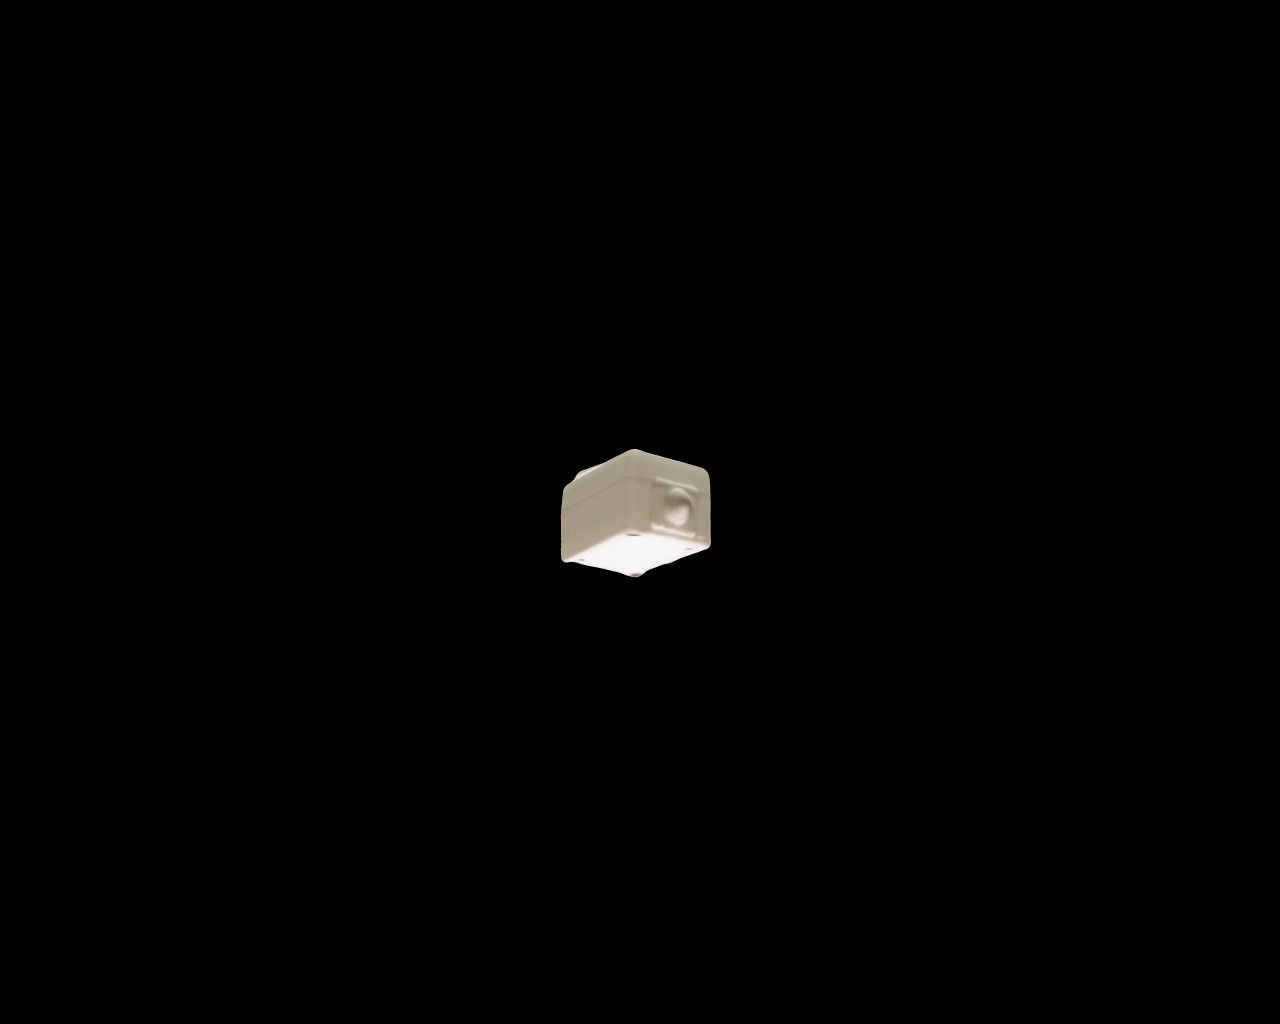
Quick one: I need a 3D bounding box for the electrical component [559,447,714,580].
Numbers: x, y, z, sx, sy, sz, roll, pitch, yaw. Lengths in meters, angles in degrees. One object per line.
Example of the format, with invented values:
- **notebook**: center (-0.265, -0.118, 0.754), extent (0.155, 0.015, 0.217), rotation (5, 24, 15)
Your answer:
- **electrical component**: center (0.001, -0.003, 0.650), extent (0.062, 0.061, 0.096), rotation (14, -24, -33)
